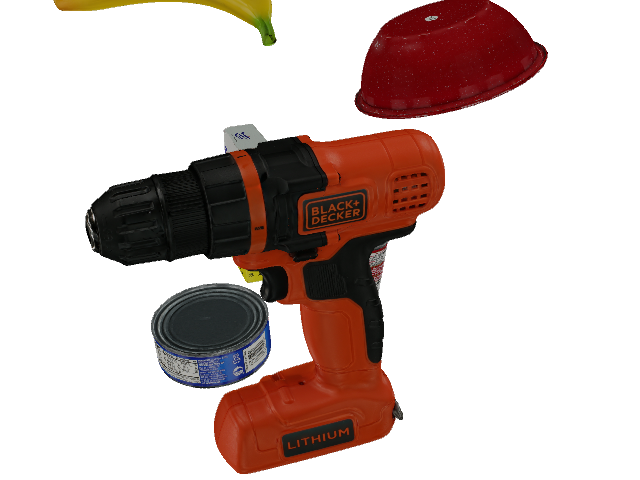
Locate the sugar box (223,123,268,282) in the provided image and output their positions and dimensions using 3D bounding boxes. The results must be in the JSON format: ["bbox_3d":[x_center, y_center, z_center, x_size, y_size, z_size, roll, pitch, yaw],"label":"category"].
[{"bbox_3d":[-0.088,-0.046,1.320,0.048,0.176,0.093,-11,25,-15],"label":"sugar box"}]

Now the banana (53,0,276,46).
[{"bbox_3d":[-0.120,-0.205,0.873,0.198,0.069,0.037,11,-41,16],"label":"banana"}]

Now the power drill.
[{"bbox_3d":[-0.024,0.036,0.569,0.184,0.188,0.057,-11,35,-15],"label":"power drill"}]

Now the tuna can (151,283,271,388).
[{"bbox_3d":[-0.079,0.069,0.783,0.086,0.034,0.086,-4,33,2],"label":"tuna can"}]

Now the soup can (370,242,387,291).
[{"bbox_3d":[0.032,0.037,1.140,0.068,0.102,0.068,6,27,-3],"label":"soup can"}]

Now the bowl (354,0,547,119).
[{"bbox_3d":[0.099,-0.156,0.868,0.162,0.055,0.162,-15,24,7],"label":"bowl"}]
